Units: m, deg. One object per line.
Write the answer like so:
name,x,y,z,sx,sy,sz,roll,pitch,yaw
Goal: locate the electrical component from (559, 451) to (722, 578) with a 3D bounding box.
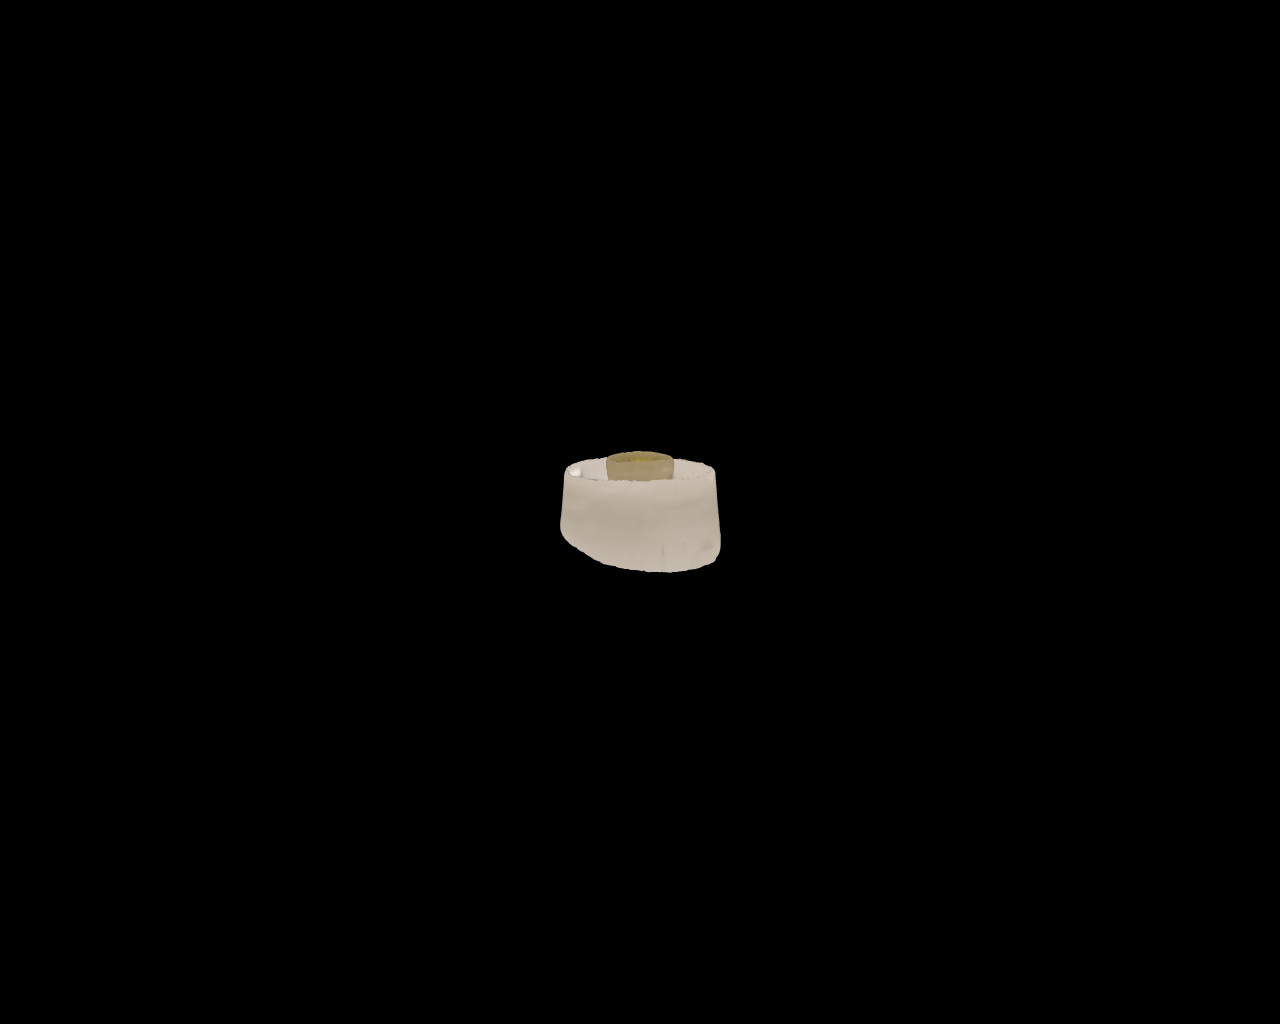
electrical component,0.001,-0.003,0.650,0.099,0.064,0.099,0,12,0
